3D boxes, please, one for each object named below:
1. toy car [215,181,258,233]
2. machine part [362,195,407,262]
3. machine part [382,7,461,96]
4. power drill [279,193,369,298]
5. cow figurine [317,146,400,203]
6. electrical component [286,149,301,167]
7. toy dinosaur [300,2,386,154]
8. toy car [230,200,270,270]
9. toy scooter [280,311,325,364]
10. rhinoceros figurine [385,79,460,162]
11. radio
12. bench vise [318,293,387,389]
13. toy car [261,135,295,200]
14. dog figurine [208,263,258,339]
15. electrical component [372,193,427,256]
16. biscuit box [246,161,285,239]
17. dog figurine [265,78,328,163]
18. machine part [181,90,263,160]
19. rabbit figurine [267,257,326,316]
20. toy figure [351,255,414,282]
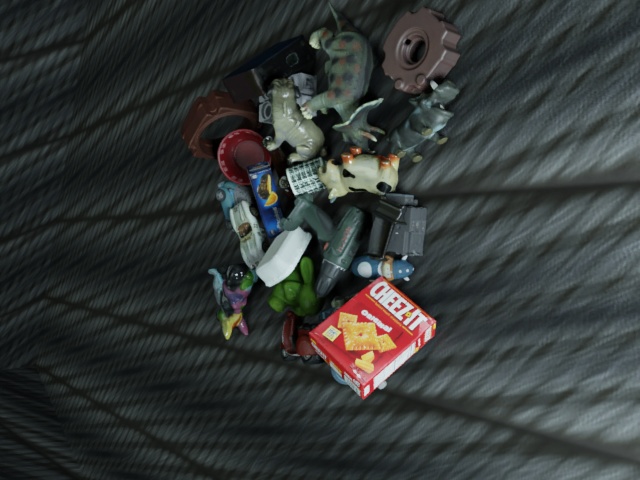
[{"bbox_3d":[-0.234,-0.106,1.592,0.103,0.109,0.161,-16,87,28],"label":"toy car"},{"bbox_3d":[0.138,-0.019,1.147,0.084,0.039,0.138,31,112,37],"label":"machine part"},{"bbox_3d":[0.208,-0.398,1.135,0.179,0.056,0.179,-1,88,47],"label":"machine part"},{"bbox_3d":[-0.003,-0.004,1.298,0.208,0.086,0.232,38,97,35],"label":"power drill"},{"bbox_3d":[0.084,-0.144,1.231,0.195,0.085,0.127,11,120,26],"label":"cow figurine"},{"bbox_3d":[-0.060,-0.203,1.424,0.021,0.063,0.094,-32,66,43],"label":"electrical component"},{"bbox_3d":[0.067,-0.393,1.254,0.192,0.131,0.404,0,86,35],"label":"toy dinosaur"},{"bbox_3d":[-0.197,-0.014,1.502,0.073,0.056,0.202,-32,68,29],"label":"toy car"},{"bbox_3d":[-0.049,0.254,1.414,0.184,0.075,0.135,-9,83,52],"label":"toy scooter"},{"bbox_3d":[0.217,-0.248,1.122,0.190,0.073,0.112,-46,48,40],"label":"rhinoceros figurine"},{"bbox_3d":[-0.129,-0.441,1.383,0.131,0.229,0.073,3,131,45],"label":"radio"},{"bbox_3d":[0.081,0.246,1.221,0.241,0.129,0.223,-143,54,-60],"label":"bench vise"},{"bbox_3d":[-0.102,-0.200,1.457,0.053,0.089,0.202,-26,66,10],"label":"toy car"},{"bbox_3d":[-0.251,0.183,1.612,0.192,0.108,0.219,-12,86,44],"label":"dog figurine"},{"bbox_3d":[0.172,-0.035,1.179,0.115,0.058,0.134,6,96,45],"label":"electrical component"},{"bbox_3d":[-0.139,-0.105,1.444,0.059,0.063,0.202,-118,12,-59],"label":"biscuit box"},{"bbox_3d":[-0.050,-0.293,1.317,0.190,0.172,0.121,104,-179,-58],"label":"dog figurine"},{"bbox_3d":[-0.285,-0.327,1.567,0.201,0.201,0.087,-50,56,35],"label":"machine part"},{"bbox_3d":[-0.031,0.131,1.363,0.170,0.121,0.159,19,84,60],"label":"rabbit figurine"},{"bbox_3d":[0.140,0.065,1.218,0.155,0.058,0.064,1,131,46],"label":"toy figure"}]
